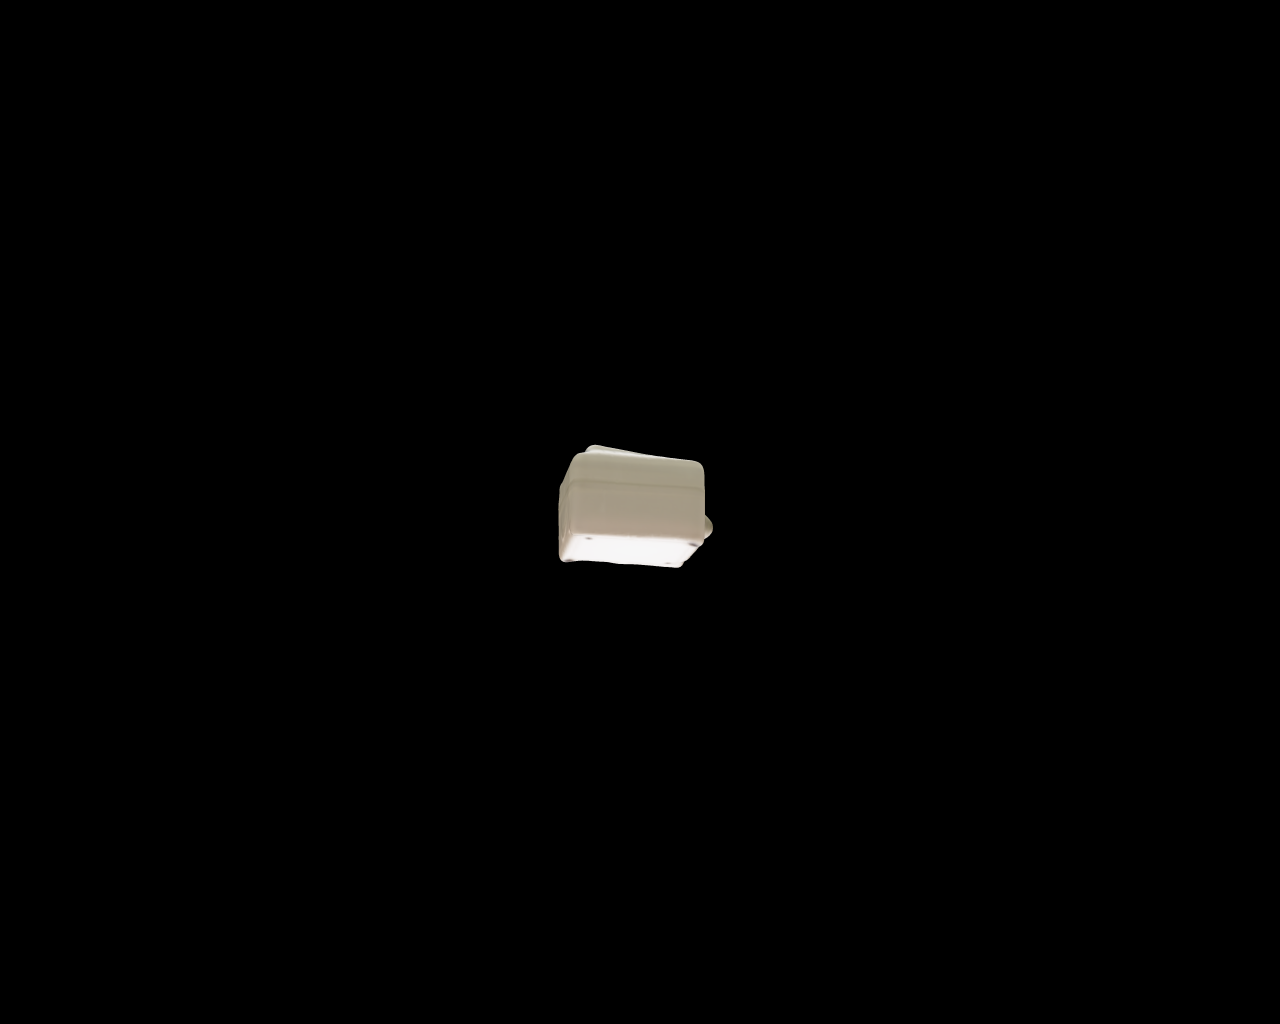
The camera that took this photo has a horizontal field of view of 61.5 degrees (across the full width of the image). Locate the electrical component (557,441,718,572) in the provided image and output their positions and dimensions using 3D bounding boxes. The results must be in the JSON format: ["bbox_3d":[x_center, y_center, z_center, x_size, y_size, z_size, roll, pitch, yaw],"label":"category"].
[{"bbox_3d":[0.001,-0.003,0.650,0.096,0.061,0.061,4,-19,-12],"label":"electrical component"}]
